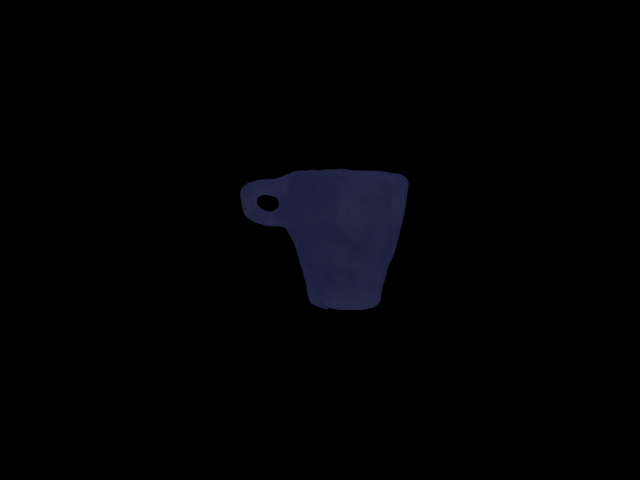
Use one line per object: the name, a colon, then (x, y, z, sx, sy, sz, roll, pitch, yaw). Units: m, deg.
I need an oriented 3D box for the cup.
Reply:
cup: (0.004, 0.001, 0.400, 0.118, 0.095, 0.091, 0, 0, -9)
